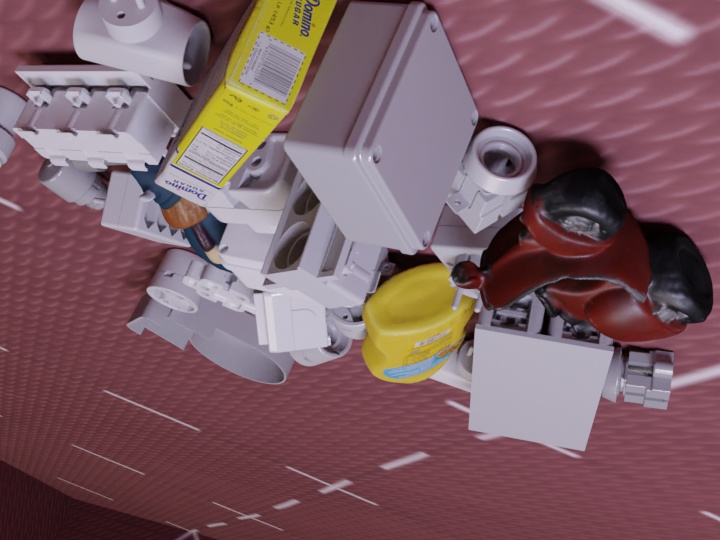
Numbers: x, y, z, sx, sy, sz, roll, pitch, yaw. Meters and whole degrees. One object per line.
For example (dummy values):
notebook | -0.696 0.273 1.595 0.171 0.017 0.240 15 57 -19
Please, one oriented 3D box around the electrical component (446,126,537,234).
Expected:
electrical component | 0.086 -0.060 0.694 0.048 0.066 0.055 52 156 17

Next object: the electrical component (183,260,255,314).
electrical component | -0.117 -0.001 1.000 0.078 0.057 0.058 23 158 -7

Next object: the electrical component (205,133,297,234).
electrical component | -0.077 -0.066 0.820 0.095 0.053 0.059 5 153 33

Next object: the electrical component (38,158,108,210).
electrical component | -0.249 -0.077 0.959 0.040 0.040 0.078 -1 150 42

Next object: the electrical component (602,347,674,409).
electrical component | 0.239 0.092 0.926 0.055 0.048 0.066 6 155 14

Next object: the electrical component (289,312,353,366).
electrical component | -0.040 0.068 1.098 0.055 0.055 0.047 32 151 -27

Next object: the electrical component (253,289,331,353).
electrical component | -0.063 0.022 0.944 0.061 0.096 0.061 -7 117 -6

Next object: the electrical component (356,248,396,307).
electrical component | 0.000 0.000 0.919 0.066 0.048 0.055 11 148 23

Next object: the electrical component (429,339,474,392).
electrical component | 0.110 0.090 1.032 0.077 0.043 0.079 19 157 4

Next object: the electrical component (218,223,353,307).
electrical component | -0.048 -0.023 0.864 0.113 0.078 0.057 10 159 23

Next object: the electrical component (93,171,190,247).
electrical component | -0.193 -0.054 0.924 0.076 0.047 0.083 9 175 25

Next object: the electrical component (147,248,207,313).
electrical component | -0.182 0.010 1.093 0.055 0.047 0.055 17 158 7

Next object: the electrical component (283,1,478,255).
electrical component | 0.016 -0.083 0.631 0.056 0.108 0.108 11 156 28

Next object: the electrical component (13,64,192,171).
electrical component | -0.193 -0.114 0.797 0.121 0.063 0.078 6 154 31

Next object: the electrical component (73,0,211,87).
electrical component | -0.142 -0.156 0.680 0.077 0.044 0.079 16 157 11

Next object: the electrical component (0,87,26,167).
electrical component | -0.304 -0.118 0.892 0.045 0.055 0.045 17 158 7

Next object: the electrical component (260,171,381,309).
electrical component | -0.013 -0.039 0.737 0.063 0.121 0.079 32 155 -33

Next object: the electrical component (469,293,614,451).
electrical component | 0.152 0.079 0.911 0.105 0.060 0.186 9 148 10

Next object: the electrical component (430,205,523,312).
electrical component | 0.088 -0.004 0.792 0.066 0.076 0.047 4 153 34

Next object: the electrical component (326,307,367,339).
electrical component | -0.002 0.033 0.985 0.055 0.055 0.047 15 160 12
